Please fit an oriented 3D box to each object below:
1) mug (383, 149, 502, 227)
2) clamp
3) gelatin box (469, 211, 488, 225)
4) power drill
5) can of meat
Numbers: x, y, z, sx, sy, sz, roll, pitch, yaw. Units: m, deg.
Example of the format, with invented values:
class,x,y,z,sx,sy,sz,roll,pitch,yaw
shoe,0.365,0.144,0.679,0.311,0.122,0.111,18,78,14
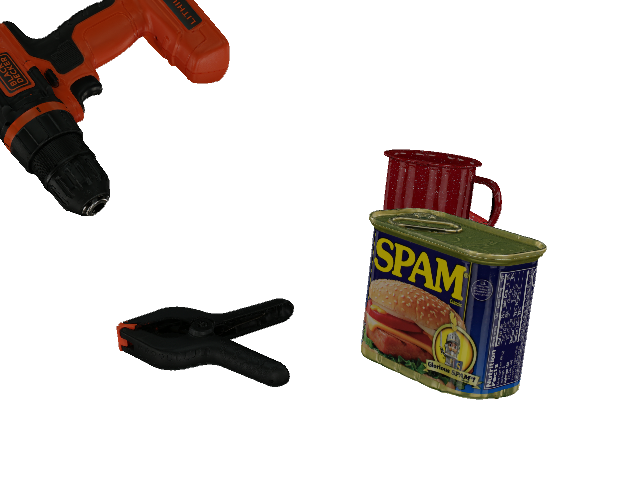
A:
class,x,y,z,sx,sy,sz,roll,pitch,yaw
mug,0.113,-0.037,1.008,0.117,0.081,0.093,10,12,18
clamp,-0.104,0.088,1.018,0.171,0.039,0.120,8,26,6
gelatin box,0.159,0.004,1.257,0.030,0.089,0.073,-15,33,-30
power drill,-0.164,-0.123,0.813,0.187,0.184,0.057,-32,-15,-29
can of meat,0.070,0.034,0.598,0.057,0.084,0.102,-7,19,-40
